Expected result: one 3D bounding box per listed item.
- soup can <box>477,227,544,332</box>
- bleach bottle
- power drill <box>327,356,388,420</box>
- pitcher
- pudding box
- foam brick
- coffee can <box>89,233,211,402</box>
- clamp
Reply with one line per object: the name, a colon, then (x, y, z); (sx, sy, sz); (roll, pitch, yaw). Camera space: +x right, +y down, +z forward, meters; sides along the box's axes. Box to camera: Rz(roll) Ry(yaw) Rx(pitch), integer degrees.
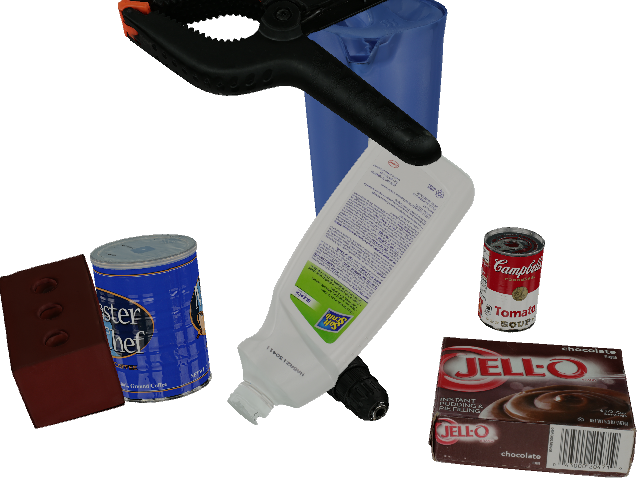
soup can: (0.217, 0.045, 1.219); (0.068, 0.102, 0.068); (0, 27, 0)
bleach bottle: (0.011, 0.031, 0.830); (0.103, 0.250, 0.068); (34, -16, 17)
power drill: (0.040, 0.076, 1.140); (0.057, 0.188, 0.185); (13, 19, -42)
pitcher: (0.051, -0.106, 1.002); (0.149, 0.243, 0.145); (-20, 33, -30)
pudding box: (0.124, 0.096, 0.633); (0.113, 0.039, 0.090); (5, 26, 8)
foam brick: (-0.147, 0.057, 0.605); (0.053, 0.051, 0.078); (-16, 43, -12)
coffee can: (-0.165, 0.074, 1.045); (0.103, 0.140, 0.103); (-5, 14, 1)
clamp: (-0.017, -0.117, 0.641); (0.210, 0.164, 0.036); (0, -30, 1)
